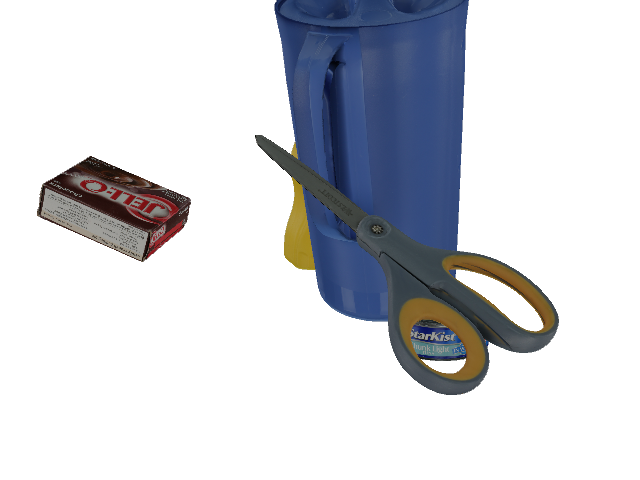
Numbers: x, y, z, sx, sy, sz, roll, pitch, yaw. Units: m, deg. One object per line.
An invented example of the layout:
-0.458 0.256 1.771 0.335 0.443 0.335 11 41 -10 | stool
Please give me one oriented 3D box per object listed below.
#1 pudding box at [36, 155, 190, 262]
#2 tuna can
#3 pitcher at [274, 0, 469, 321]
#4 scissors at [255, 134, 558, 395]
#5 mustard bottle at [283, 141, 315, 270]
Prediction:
-0.189 -0.030 0.983 0.113 0.039 0.090 21 25 9 | pudding box
0.101 0.072 0.907 0.086 0.034 0.086 -1 16 0 | tuna can
0.038 -0.061 0.774 0.149 0.243 0.145 -14 29 -16 | pitcher
0.026 0.013 0.564 0.202 0.016 0.096 27 52 15 | scissors
0.015 -0.067 1.101 0.096 0.192 0.058 -5 21 -24 | mustard bottle
